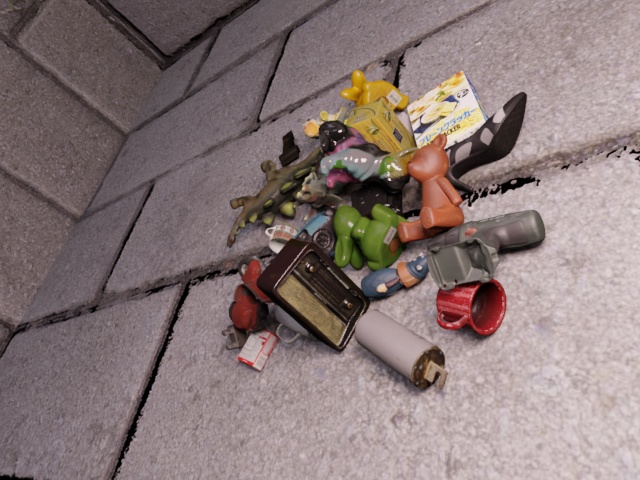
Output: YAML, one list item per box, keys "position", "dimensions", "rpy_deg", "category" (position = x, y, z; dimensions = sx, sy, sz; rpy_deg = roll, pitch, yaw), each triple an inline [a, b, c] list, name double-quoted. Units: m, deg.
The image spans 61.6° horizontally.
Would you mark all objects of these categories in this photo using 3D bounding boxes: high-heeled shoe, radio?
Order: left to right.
- position: [-0.006, 0.107, 1.068]
  dimensions: [0.073, 0.229, 0.131]
  rpy_deg: [15, 64, 52]
  category: "radio"
- position: [0.316, -0.210, 1.124]
  dimensions: [0.145, 0.086, 0.248]
  rpy_deg: [41, 105, 42]
  category: "high-heeled shoe"

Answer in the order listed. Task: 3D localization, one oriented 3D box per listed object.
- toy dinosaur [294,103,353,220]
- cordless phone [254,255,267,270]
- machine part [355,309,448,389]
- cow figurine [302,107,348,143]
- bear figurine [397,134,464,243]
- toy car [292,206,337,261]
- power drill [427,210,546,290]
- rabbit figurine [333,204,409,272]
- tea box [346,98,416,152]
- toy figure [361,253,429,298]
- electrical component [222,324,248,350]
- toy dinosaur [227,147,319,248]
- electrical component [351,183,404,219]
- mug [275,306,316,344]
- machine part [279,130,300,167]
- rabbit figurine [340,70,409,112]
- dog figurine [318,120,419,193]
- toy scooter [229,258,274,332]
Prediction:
- position: [0.035, -0.198, 1.417]
  dimensions: [0.192, 0.131, 0.405]
  rpy_deg: [-48, 17, 35]
  category: "toy dinosaur"
- position: [-0.119, 0.058, 1.369]
  dimensions: [0.146, 0.088, 0.184]
  rpy_deg: [-51, 30, -3]
  category: "cordless phone"
- position: [0.139, 0.189, 0.960]
  dimensions: [0.079, 0.079, 0.243]
  rpy_deg: [-53, 34, -7]
  category: "machine part"
- position: [0.004, -0.327, 1.553]
  dimensions: [0.167, 0.068, 0.098]
  rpy_deg: [-22, 3, -36]
  category: "cow figurine"
- position: [0.213, -0.105, 1.067]
  dimensions: [0.120, 0.132, 0.196]
  rpy_deg: [-32, 69, 58]
  category: "bear figurine"
- position: [-0.003, -0.004, 1.284]
  dimensions: [0.161, 0.109, 0.103]
  rpy_deg: [-50, 16, -17]
  category: "toy car"
- position: [0.259, 0.017, 0.929]
  dimensions: [0.232, 0.086, 0.207]
  rpy_deg: [-16, 2, 36]
  category: "power drill"
- position: [0.096, -0.009, 1.168]
  dimensions: [0.170, 0.121, 0.159]
  rpy_deg: [29, 102, 41]
  category: "rabbit figurine"
- position: [0.150, -0.247, 1.284]
  dimensions: [0.098, 0.169, 0.068]
  rpy_deg: [-11, 49, 44]
  category: "tea box"
- position: [0.156, 0.072, 1.072]
  dimensions: [0.154, 0.057, 0.064]
  rpy_deg: [-23, 47, 27]
  category: "toy figure"
- position: [-0.197, 0.233, 1.298]
  dimensions: [0.021, 0.094, 0.063]
  rpy_deg: [-23, 79, 32]
  category: "electrical component"
- position: [-0.102, -0.154, 1.540]
  dimensions: [0.471, 0.105, 0.199]
  rpy_deg: [-51, 40, -13]
  category: "toy dinosaur"
- position: [0.132, -0.093, 1.257]
  dimensions: [0.115, 0.058, 0.134]
  rpy_deg: [-26, 41, 26]
  category: "electrical component"
- position: [-0.044, 0.178, 1.171]
  dimensions: [0.109, 0.080, 0.107]
  rpy_deg: [-50, 43, -12]
  category: "mug"
- position: [-0.098, -0.290, 1.717]
  dimensions: [0.084, 0.039, 0.139]
  rpy_deg: [-35, 38, 28]
  category: "machine part"
- position: [0.134, -0.378, 1.470]
  dimensions: [0.122, 0.162, 0.173]
  rpy_deg: [-59, 16, 7]
  category: "rabbit figurine"
- position: [0.112, -0.191, 1.206]
  dimensions: [0.219, 0.108, 0.191]
  rpy_deg: [-5, 66, 6]
  category: "dog figurine"
- position: [-0.145, 0.141, 1.234]
  dimensions: [0.135, 0.075, 0.183]
  rpy_deg: [26, 114, 39]
  category: "toy scooter"
